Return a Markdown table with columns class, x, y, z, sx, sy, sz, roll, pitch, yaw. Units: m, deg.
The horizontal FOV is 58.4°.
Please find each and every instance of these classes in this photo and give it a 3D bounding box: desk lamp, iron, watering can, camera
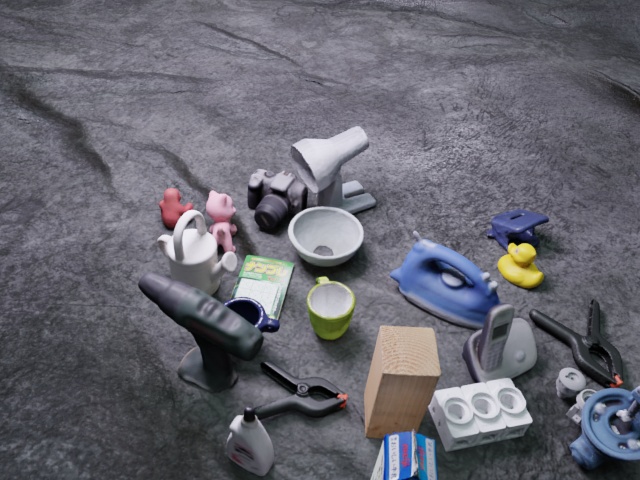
| class | x | y | z | sx | sy | sz | roll | pitch | yaw |
| --- | --- | --- | --- | --- | --- | --- | --- | --- | --- |
| desk lamp | 0.034 | -0.160 | 1.347 | 0.204 | 0.214 | 0.117 | -20 | 50 | -24 |
| iron | 0.281 | 0.082 | 1.179 | 0.257 | 0.141 | 0.119 | 28 | 49 | 21 |
| watering can | -0.247 | 0.025 | 1.144 | 0.173 | 0.194 | 0.101 | 5 | 44 | 0 |
| camera | -0.115 | -0.098 | 1.350 | 0.143 | 0.101 | 0.137 | 18 | 46 | 13 |

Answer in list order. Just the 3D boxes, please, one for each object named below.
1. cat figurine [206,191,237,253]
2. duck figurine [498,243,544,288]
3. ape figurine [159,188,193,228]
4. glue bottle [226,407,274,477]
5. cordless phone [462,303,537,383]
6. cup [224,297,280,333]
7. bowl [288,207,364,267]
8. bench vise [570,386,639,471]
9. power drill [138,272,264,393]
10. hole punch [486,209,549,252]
| class | x | y | z | sx | sy | sz | roll | pitch | yaw |
| --- | --- | --- | --- | --- | --- | --- | --- | --- | --- |
| cat figurine | -0.221 | -0.048 | 1.275 | 0.067 | 0.118 | 0.127 | -1 | 45 | -7 |
| duck figurine | 0.453 | 0.050 | 1.270 | 0.078 | 0.086 | 0.104 | -30 | 54 | -31 |
| ape figurine | -0.335 | -0.080 | 1.314 | 0.077 | 0.092 | 0.076 | 19 | 46 | 13 |
| glue bottle | -0.110 | 0.305 | 0.889 | 0.078 | 0.173 | 0.037 | 20 | 46 | 14 |
| cordless phone | 0.347 | 0.178 | 1.058 | 0.148 | 0.185 | 0.094 | -18 | 49 | -22 |
| cup | -0.133 | 0.171 | 1.078 | 0.117 | 0.095 | 0.091 | 9 | 44 | 3 |
| bowl | 0.012 | 0.005 | 1.277 | 0.167 | 0.075 | 0.167 | 3 | 44 | -3 |
| bench vise | 0.523 | 0.274 | 0.953 | 0.121 | 0.220 | 0.208 | 36 | 52 | 27 |
| power drill | -0.206 | 0.167 | 0.993 | 0.229 | 0.208 | 0.076 | 20 | 46 | 14 |
| hole punch | 0.465 | -0.034 | 1.353 | 0.109 | 0.091 | 0.100 | -19 | 50 | -23 |
